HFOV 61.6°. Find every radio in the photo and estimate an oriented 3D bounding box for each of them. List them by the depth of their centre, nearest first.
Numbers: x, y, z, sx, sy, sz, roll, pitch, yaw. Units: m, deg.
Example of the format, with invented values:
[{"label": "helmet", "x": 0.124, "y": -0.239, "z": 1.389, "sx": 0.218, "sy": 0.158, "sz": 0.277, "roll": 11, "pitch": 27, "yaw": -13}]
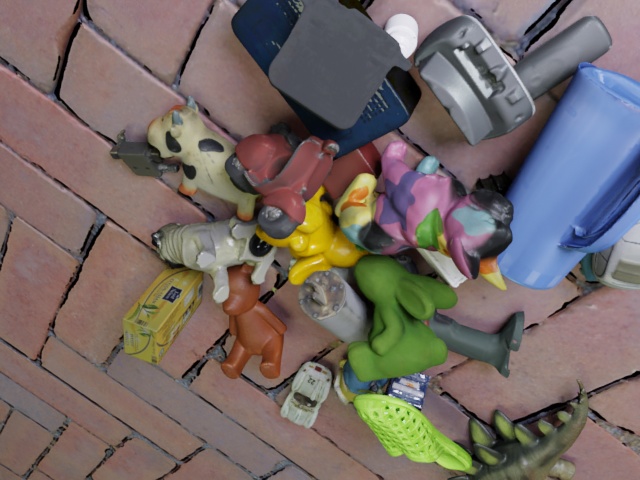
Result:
[{"label": "radio", "x": 0.008, "y": -0.222, "z": 0.665, "sx": 0.131, "sy": 0.073, "sz": 0.229, "roll": -28, "pitch": 109, "yaw": 36}]

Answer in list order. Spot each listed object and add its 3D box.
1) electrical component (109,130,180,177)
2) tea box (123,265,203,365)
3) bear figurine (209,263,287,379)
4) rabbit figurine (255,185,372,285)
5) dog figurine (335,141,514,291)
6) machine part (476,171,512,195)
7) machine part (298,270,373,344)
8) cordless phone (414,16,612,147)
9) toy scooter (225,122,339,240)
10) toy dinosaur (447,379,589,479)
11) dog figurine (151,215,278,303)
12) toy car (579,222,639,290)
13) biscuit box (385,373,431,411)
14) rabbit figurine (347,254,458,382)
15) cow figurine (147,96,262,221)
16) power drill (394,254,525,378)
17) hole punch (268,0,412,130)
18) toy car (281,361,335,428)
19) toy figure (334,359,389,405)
[{"label": "electrical component", "x": -0.283, "y": -0.140, "z": 0.864, "sx": 0.102, "sy": 0.045, "sz": 0.078, "roll": 2, "pitch": 153, "yaw": 24}, {"label": "tea box", "x": -0.281, "y": 0.127, "z": 0.974, "sx": 0.068, "sy": 0.170, "sz": 0.098, "roll": 20, "pitch": 128, "yaw": 8}, {"label": "bear figurine", "x": -0.134, "y": 0.138, "z": 0.953, "sx": 0.120, "sy": 0.132, "sz": 0.195, "roll": -4, "pitch": 129, "yaw": 20}, {"label": "rabbit figurine", "x": -0.002, "y": -0.002, "z": 0.806, "sx": 0.173, "sy": 0.122, "sz": 0.162, "roll": 22, "pitch": 125, "yaw": -19}, {"label": "dog figurine", "x": 0.129, "y": -0.011, "z": 0.654, "sx": 0.108, "sy": 0.219, "sz": 0.191, "roll": 22, "pitch": 120, "yaw": -42}, {"label": "machine part", "x": 0.245, "y": -0.025, "z": 0.735, "sx": 0.084, "sy": 0.039, "sz": 0.138, "roll": 1, "pitch": 126, "yaw": 28}, {"label": "machine part", "x": 0.033, "y": 0.110, "z": 0.846, "sx": 0.079, "sy": 0.079, "sz": 0.243, "roll": -2, "pitch": 157, "yaw": 23}, {"label": "cordless phone", "x": 0.213, "y": -0.206, "z": 0.601, "sx": 0.184, "sy": 0.089, "sz": 0.146, "roll": -34, "pitch": 107, "yaw": 25}, {"label": "toy scooter", "x": -0.044, "y": -0.096, "z": 0.690, "sx": 0.135, "sy": 0.184, "sz": 0.075, "roll": -46, "pitch": 136, "yaw": 13}, {"label": "toy dinosaur", "x": 0.351, "y": 0.406, "z": 0.968, "sx": 0.198, "sy": 0.105, "sz": 0.471, "roll": 33, "pitch": 125, "yaw": 1}, {"label": "dog figurine", "x": -0.174, "y": -0.004, "z": 0.899, "sx": 0.191, "sy": 0.172, "sz": 0.121, "roll": 31, "pitch": 135, "yaw": 46}, {"label": "toy car", "x": 0.379, "y": 0.006, "z": 0.661, "sx": 0.109, "sy": 0.103, "sz": 0.161, "roll": 13, "pitch": 126, "yaw": 14}, {"label": "biscuit box", "x": 0.143, "y": 0.289, "z": 0.952, "sx": 0.063, "sy": 0.059, "sz": 0.202, "roll": 16, "pitch": 149, "yaw": 10}, {"label": "rabbit figurine", "x": 0.103, "y": 0.101, "z": 0.757, "sx": 0.159, "sy": 0.121, "sz": 0.170, "roll": -15, "pitch": 93, "yaw": 42}, {"label": "cow figurine", "x": -0.166, "y": -0.125, "z": 0.798, "sx": 0.195, "sy": 0.085, "sz": 0.127, "roll": 26, "pitch": 128, "yaw": -2}, {"label": "power drill", "x": 0.206, "y": 0.132, "z": 0.839, "sx": 0.207, "sy": 0.086, "sz": 0.231, "roll": 8, "pitch": 128, "yaw": 12}, {"label": "hole punch", "x": 0.016, "y": -0.191, "z": 0.592, "sx": 0.142, "sy": 0.092, "sz": 0.115, "roll": 34, "pitch": 98, "yaw": -2}, {"label": "toy car", "x": -0.028, "y": 0.316, "z": 1.084, "sx": 0.074, "sy": 0.056, "sz": 0.201, "roll": 24, "pitch": 129, "yaw": 4}, {"label": "toy figure", "x": 0.079, "y": 0.243, "z": 0.948, "sx": 0.089, "sy": 0.082, "sz": 0.180, "roll": 21, "pitch": 144, "yaw": -2}]
